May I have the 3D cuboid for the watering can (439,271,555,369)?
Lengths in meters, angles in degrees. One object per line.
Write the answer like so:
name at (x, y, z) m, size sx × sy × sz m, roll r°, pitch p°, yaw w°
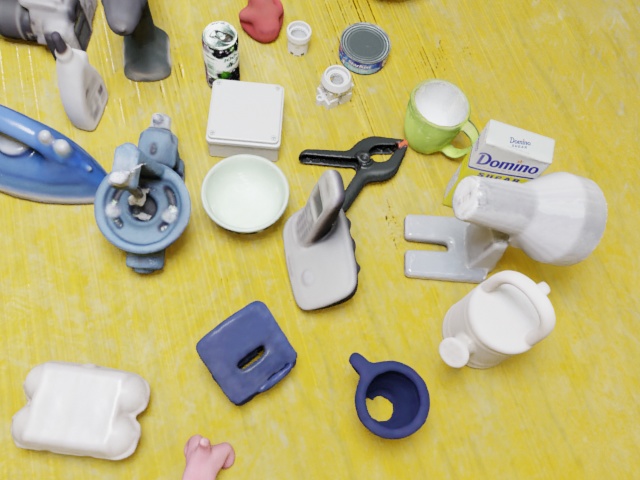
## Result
watering can at (0.226, 0.104, 0.724) m, size 0.101 × 0.194 × 0.173 m, roll 34°, pitch 69°, yaw 8°

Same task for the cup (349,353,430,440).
cup at (0.073, 0.196, 0.723) m, size 0.092 × 0.095 × 0.117 m, roll -40°, pitch 77°, yaw -19°

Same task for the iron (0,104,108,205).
iron at (-0.403, -0.134, 0.775) m, size 0.258 × 0.141 × 0.119 m, roll 20°, pitch 67°, yaw 2°

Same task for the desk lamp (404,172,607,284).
desk lamp at (0.233, -0.015, 0.761) m, size 0.203 × 0.213 × 0.118 m, roll 3°, pitch 68°, yaw -5°

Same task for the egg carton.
egg carton at (-0.286, 0.204, 0.692) m, size 0.150 × 0.069 × 0.107 m, roll 8°, pitch 68°, yaw -3°

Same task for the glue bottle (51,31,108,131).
glue bottle at (-0.342, -0.230, 0.803) m, size 0.037 × 0.173 × 0.078 m, roll 13°, pitch 67°, yaw -1°

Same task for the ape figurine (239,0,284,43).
ape figurine at (-0.094, -0.376, 0.934) m, size 0.078 × 0.092 × 0.076 m, roll -9°, pitch 69°, yaw -10°

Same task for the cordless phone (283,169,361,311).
cordless phone at (0.007, 0.003, 0.744) m, size 0.094 × 0.185 × 0.147 m, roll -11°, pitch 70°, yaw -10°

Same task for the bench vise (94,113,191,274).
bench vise at (-0.235, -0.082, 0.731) m, size 0.121 × 0.220 × 0.207 m, roll -12°, pitch 70°, yaw -11°

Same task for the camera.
camera at (-0.432, -0.361, 0.884) m, size 0.137 × 0.101 × 0.143 m, roll 6°, pitch 68°, yaw -4°

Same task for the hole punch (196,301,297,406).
hole punch at (-0.089, 0.144, 0.727) m, size 0.109 × 0.091 × 0.101 m, roll -36°, pitch 76°, yaw -18°

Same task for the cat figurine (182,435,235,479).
cat figurine at (-0.143, 0.287, 0.649) m, size 0.067 × 0.118 × 0.128 m, roll 12°, pitch 67°, yaw -1°

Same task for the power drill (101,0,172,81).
power drill at (-0.269, -0.332, 0.833) m, size 0.076 × 0.208 × 0.229 m, roll -7°, pitch 69°, yaw -9°
